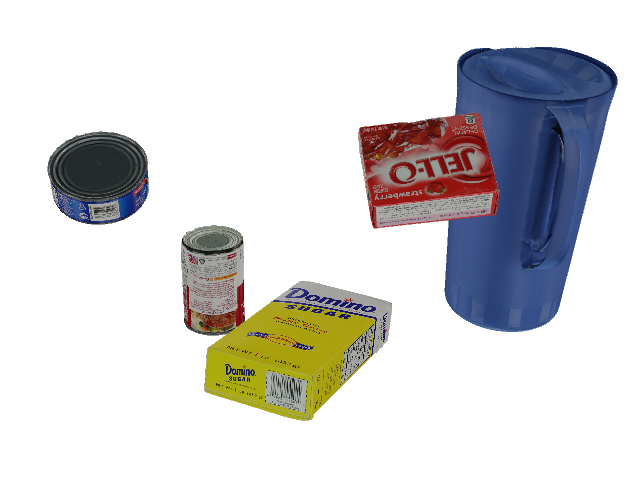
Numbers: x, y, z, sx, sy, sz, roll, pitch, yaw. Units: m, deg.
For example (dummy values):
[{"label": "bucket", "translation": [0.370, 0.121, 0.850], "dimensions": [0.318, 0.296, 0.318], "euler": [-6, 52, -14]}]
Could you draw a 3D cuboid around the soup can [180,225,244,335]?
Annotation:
[{"label": "soup can", "translation": [-0.117, 0.043, 1.165], "dimensions": [0.068, 0.102, 0.068], "euler": [1, 25, -1]}]

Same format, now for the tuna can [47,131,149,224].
[{"label": "tuna can", "translation": [-0.193, -0.054, 0.934], "dimensions": [0.086, 0.086, 0.034], "euler": [0, -42, -4]}]

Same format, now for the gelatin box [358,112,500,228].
[{"label": "gelatin box", "translation": [0.075, -0.050, 0.746], "dimensions": [0.089, 0.073, 0.030], "euler": [-7, -36, 0]}]

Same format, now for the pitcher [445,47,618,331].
[{"label": "pitcher", "translation": [0.177, -0.038, 0.939], "dimensions": [0.145, 0.243, 0.149], "euler": [20, 34, 27]}]

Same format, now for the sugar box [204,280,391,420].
[{"label": "sugar box", "translation": [-0.013, 0.085, 0.887], "dimensions": [0.093, 0.048, 0.176], "euler": [13, 23, 20]}]
